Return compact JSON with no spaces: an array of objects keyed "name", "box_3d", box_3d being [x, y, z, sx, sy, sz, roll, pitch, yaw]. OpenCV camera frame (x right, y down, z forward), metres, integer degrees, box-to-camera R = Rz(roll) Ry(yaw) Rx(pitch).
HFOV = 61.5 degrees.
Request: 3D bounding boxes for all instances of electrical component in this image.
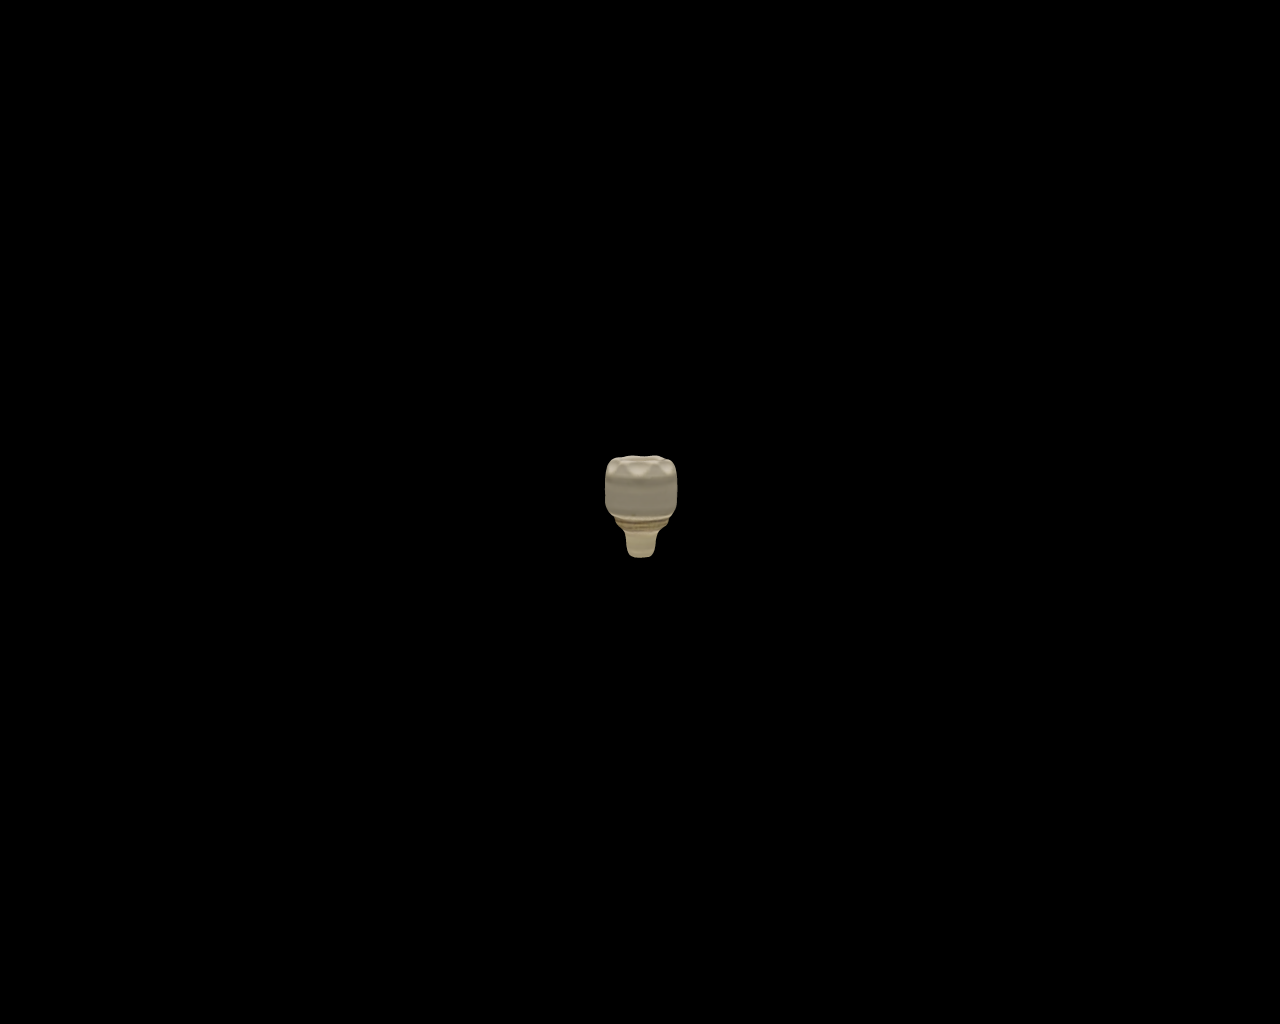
[{"name":"electrical component","box_3d":[0.001,-0.003,0.650,0.043,0.062,0.043,0,9,0]}]
